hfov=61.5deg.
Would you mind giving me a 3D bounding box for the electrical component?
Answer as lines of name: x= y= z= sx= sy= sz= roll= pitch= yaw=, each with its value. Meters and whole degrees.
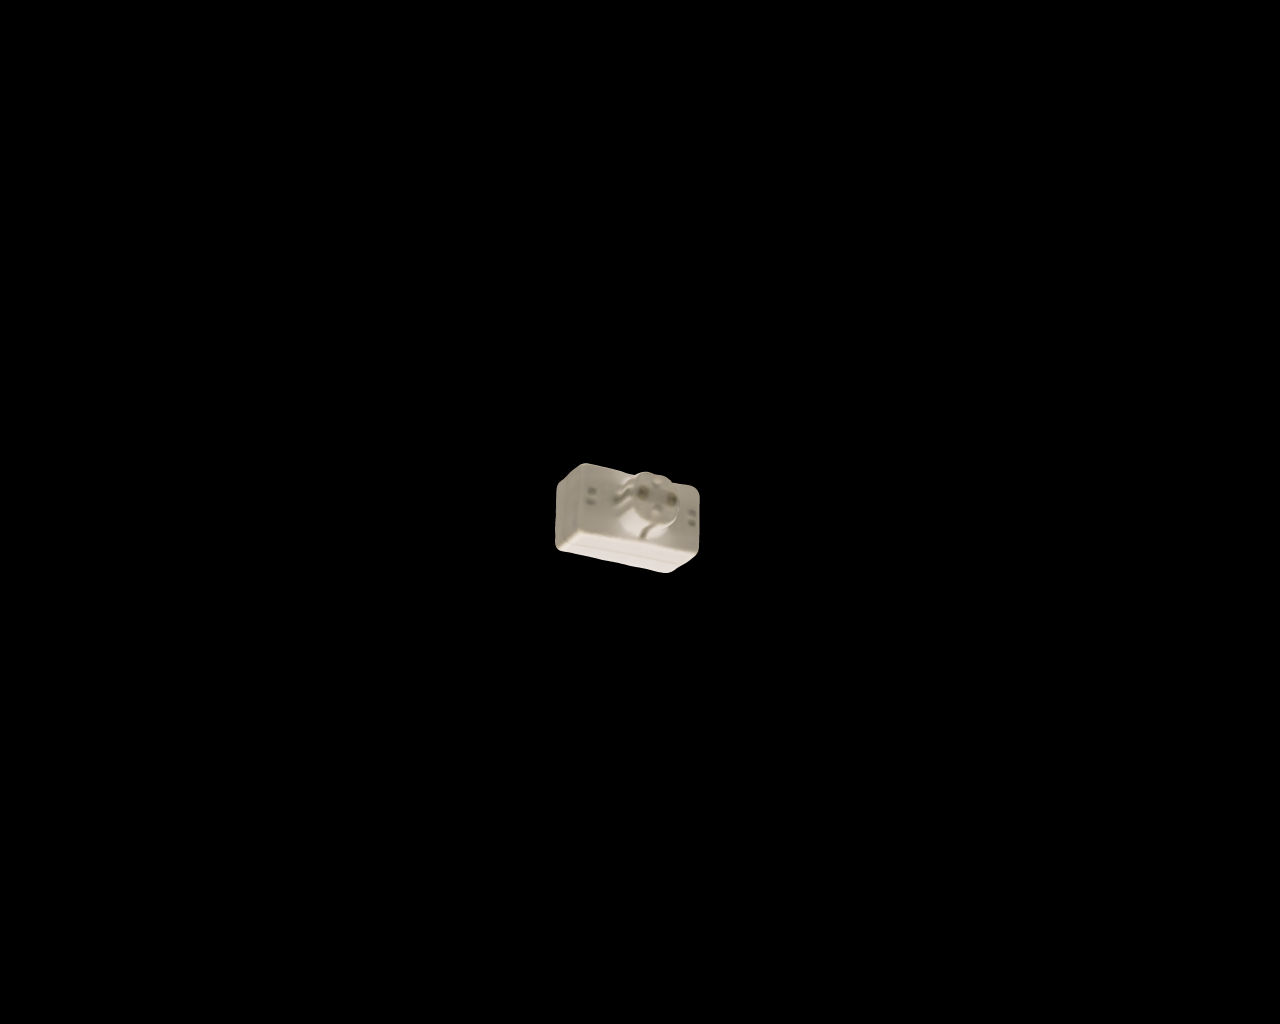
electrical component: x=0.001 y=-0.003 z=0.650 sx=0.083 sy=0.047 sz=0.075 roll=12 pitch=-27 yaw=-25
